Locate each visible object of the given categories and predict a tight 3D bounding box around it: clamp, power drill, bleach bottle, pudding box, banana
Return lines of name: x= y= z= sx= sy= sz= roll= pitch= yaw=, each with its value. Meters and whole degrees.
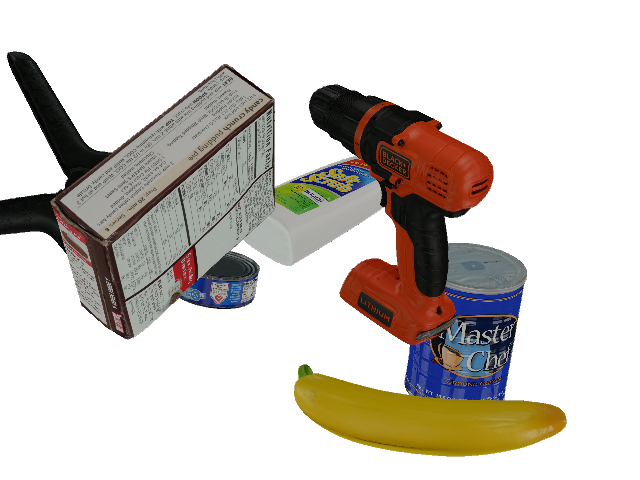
clamp: x=-0.180 y=-0.044 z=0.794 sx=0.210 sy=0.164 sz=0.036 roll=19 pitch=-20 yaw=-3
power drill: x=0.055 y=-0.022 z=0.873 sx=0.057 sy=0.188 sz=0.185 roll=-25 pitch=41 yaw=-31
bleach bottle: x=0.024 y=-0.059 z=1.306 sx=0.250 sy=0.068 sz=0.103 roll=-31 pitch=45 yaw=-33
pudding box: x=-0.070 y=-0.017 z=0.512 sx=0.039 sy=0.113 sz=0.090 roll=34 pitch=-29 yaw=20
banana: x=0.059 y=0.113 z=0.709 sx=0.198 sy=0.037 sz=0.069 roll=9 pitch=33 yaw=25

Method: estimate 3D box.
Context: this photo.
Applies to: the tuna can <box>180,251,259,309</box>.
tuna can: x=-0.105 y=0.037 z=1.056 sx=0.086 sy=0.034 sz=0.086 roll=9 pitch=17 yaw=-3

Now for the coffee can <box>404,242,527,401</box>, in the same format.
coffee can: x=0.141 y=0.086 z=1.051 sx=0.103 sy=0.140 sz=0.103 roll=4 pitch=24 yaw=-2
